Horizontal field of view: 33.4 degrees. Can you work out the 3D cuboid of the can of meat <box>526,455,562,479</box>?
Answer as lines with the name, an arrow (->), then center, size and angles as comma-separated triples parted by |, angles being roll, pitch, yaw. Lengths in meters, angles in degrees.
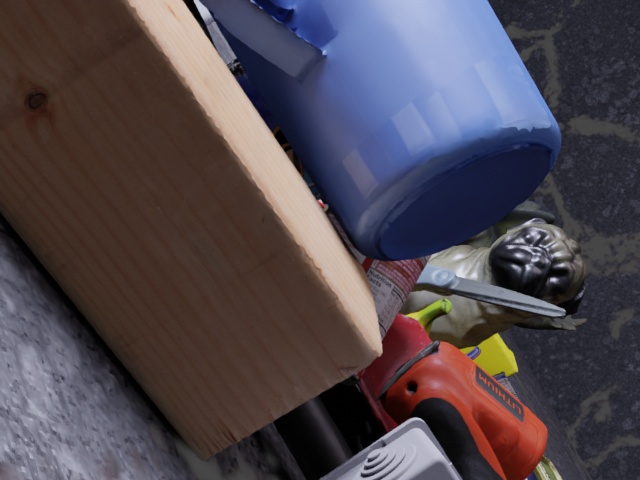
can of meat -> 0.147, 0.207, 0.821 | 0.057, 0.084, 0.102 | 64, 11, 28

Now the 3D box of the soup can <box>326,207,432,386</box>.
soup can -> 0.017, 0.025, 0.617 | 0.068, 0.102, 0.068 | 29, -13, 7

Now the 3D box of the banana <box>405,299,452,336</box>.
banana -> 0.082, 0.123, 0.808 | 0.037, 0.070, 0.198 | -61, 143, -41

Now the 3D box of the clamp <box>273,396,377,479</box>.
clamp -> 0.023, 0.141, 0.528 | 0.164, 0.036, 0.210 | 51, 10, -52

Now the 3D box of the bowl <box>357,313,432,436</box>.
bowl -> 0.060, 0.104, 0.700 | 0.162, 0.055, 0.162 | 62, -1, 2

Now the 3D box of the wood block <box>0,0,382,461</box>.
wood block -> -0.068, -0.027, 0.429 | 0.206, 0.091, 0.090 | 56, 10, -19

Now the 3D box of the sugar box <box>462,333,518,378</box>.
sugar box -> 0.099, 0.069, 0.990 | 0.176, 0.093, 0.048 | 55, 10, -16

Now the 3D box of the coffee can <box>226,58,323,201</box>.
coffee can -> -0.021, -0.071, 0.655 | 0.103, 0.140, 0.103 | 56, 10, -15

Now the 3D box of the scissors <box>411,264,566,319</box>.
scissors -> 0.072, 0.039, 0.783 | 0.202, 0.096, 0.016 | 31, -31, 45

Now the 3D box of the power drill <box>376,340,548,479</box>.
power drill -> 0.102, 0.143, 0.545 | 0.184, 0.057, 0.187 | 41, 13, -18

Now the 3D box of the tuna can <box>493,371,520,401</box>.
tuna can -> 0.127, 0.147, 0.909 | 0.034, 0.086, 0.086 | 63, 10, 15

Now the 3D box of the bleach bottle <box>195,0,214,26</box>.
bleach bottle -> -0.109, -0.213, 0.844 | 0.068, 0.102, 0.251 | 62, 1, -20

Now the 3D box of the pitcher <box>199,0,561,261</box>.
pitcher -> 0.006, -0.114, 0.520 | 0.145, 0.149, 0.243 | 89, -24, -66

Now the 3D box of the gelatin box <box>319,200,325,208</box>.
gelatin box -> -0.036, -0.061, 0.891 | 0.089, 0.030, 0.073 | 62, 8, 12
